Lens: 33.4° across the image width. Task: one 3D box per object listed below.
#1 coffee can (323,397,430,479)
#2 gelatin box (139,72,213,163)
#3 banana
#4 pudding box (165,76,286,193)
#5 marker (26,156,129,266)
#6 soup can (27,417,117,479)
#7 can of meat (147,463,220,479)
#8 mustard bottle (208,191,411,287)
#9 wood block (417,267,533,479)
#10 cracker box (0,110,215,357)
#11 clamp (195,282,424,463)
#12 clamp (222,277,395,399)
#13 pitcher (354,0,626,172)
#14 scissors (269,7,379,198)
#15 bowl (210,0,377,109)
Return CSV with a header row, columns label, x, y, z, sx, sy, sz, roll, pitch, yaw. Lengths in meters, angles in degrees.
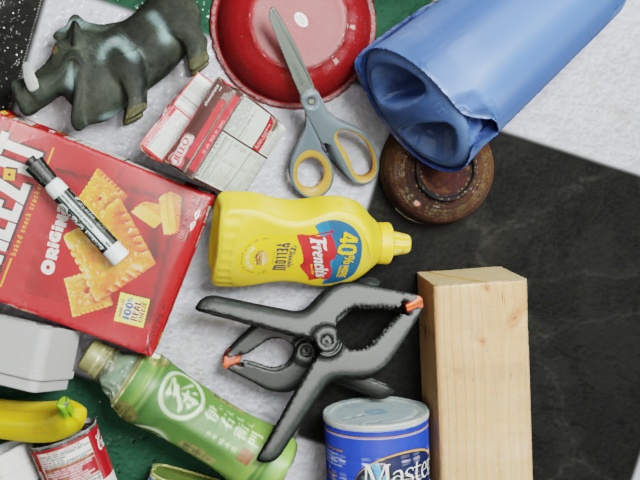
label,x,y,z,sx,sy,sz,roll,pitch,yaw
coffee can,0.057,0.232,1.034,0.102,0.103,0.140,-3,96,-5
gelatin box,-0.130,-0.113,0.993,0.030,0.073,0.089,39,92,-7
banana,-0.282,0.161,0.993,0.198,0.037,0.069,-6,133,32
pudding box,-0.084,-0.090,0.980,0.039,0.113,0.090,34,93,22
marker,-0.217,-0.027,0.949,0.020,0.020,0.121,-42,97,0
soup can,-0.231,0.231,1.023,0.068,0.068,0.102,-19,98,-4
can of meat,-0.131,0.274,1.044,0.102,0.057,0.084,18,92,-8
mustard bottle,-0.007,0.002,1.014,0.191,0.058,0.096,1,128,-14
wood block,0.149,0.136,1.039,0.090,0.091,0.206,-4,97,-5
cracker box,-0.225,-0.006,0.996,0.213,0.072,0.164,22,93,-7
clamp,-0.004,0.090,1.010,0.210,0.036,0.164,-29,87,-10
clamp,-0.010,0.096,1.047,0.171,0.039,0.120,1,85,-8
pitcher,0.156,-0.187,0.973,0.242,0.145,0.149,-41,86,-18
scissors,-0.020,-0.115,0.998,0.096,0.016,0.201,-37,121,10
bowl,-0.022,-0.204,1.003,0.162,0.055,0.162,-1,96,-6
